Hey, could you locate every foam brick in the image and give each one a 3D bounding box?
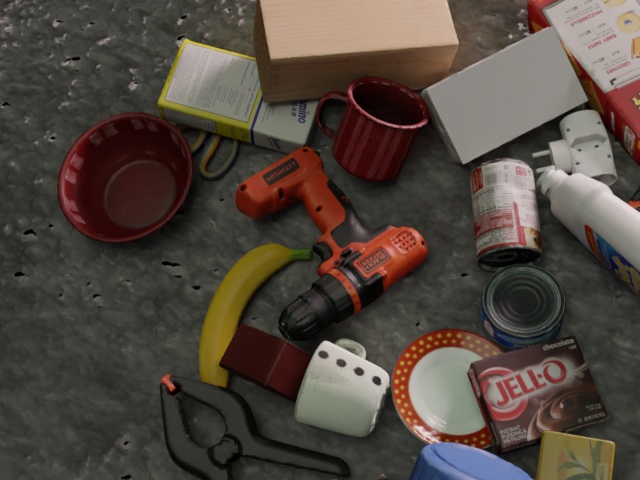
[{"bbox_3d":[-0.054,0.126,1.098,0.078,0.053,0.051,16,77,46],"label":"foam brick"}]

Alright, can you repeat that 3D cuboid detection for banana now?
[{"bbox_3d":[-0.086,0.076,1.149,0.070,0.037,0.197,26,76,21],"label":"banana"}]

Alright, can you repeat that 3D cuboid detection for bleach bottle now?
[{"bbox_3d":[0.317,0.015,1.059,0.068,0.102,0.251,-43,63,-6],"label":"bleach bottle"}]

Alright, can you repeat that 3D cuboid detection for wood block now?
[{"bbox_3d":[0.035,-0.219,1.180,0.206,0.090,0.091,-7,66,-11],"label":"wood block"}]

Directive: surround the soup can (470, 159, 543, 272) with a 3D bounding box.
[{"bbox_3d":[0.193,-0.025,1.113,0.068,0.068,0.102,-6,67,10],"label":"soup can"}]

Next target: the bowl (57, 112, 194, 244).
[{"bbox_3d":[-0.215,-0.063,1.223,0.162,0.055,0.162,-4,68,10],"label":"bowl"}]

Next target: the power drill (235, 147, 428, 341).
[{"bbox_3d":[-0.007,0.001,1.134,0.184,0.057,0.188,-32,66,-22],"label":"power drill"}]

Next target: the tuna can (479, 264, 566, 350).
[{"bbox_3d":[0.206,0.068,1.084,0.086,0.034,0.086,-3,60,5],"label":"tuna can"}]

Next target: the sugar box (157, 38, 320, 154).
[{"bbox_3d":[-0.088,-0.163,1.225,0.176,0.048,0.093,17,71,3],"label":"sugar box"}]

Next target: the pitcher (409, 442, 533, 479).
[{"bbox_3d":[0.093,0.301,0.927,0.149,0.145,0.243,17,97,-12],"label":"pitcher"}]

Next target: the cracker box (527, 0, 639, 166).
[{"bbox_3d":[0.351,-0.210,1.151,0.164,0.072,0.214,-32,67,0],"label":"cracker box"}]

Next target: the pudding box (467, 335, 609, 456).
[{"bbox_3d":[0.211,0.151,1.042,0.113,0.039,0.090,-13,66,-10],"label":"pudding box"}]

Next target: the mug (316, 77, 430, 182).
[{"bbox_3d":[0.051,-0.121,1.155,0.117,0.082,0.093,20,38,-2],"label":"mug"}]

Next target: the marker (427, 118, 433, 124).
[{"bbox_3d":[0.089,-0.135,1.206,0.121,0.020,0.020,-6,68,10],"label":"marker"}]

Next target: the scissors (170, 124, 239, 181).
[{"bbox_3d":[-0.116,-0.165,1.263,0.096,0.016,0.201,11,71,15],"label":"scissors"}]

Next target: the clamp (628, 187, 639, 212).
[{"bbox_3d":[0.405,-0.052,1.094,0.171,0.039,0.120,-29,61,7],"label":"clamp"}]

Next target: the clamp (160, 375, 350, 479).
[{"bbox_3d":[-0.083,0.213,1.085,0.164,0.036,0.210,-35,75,-5],"label":"clamp"}]
